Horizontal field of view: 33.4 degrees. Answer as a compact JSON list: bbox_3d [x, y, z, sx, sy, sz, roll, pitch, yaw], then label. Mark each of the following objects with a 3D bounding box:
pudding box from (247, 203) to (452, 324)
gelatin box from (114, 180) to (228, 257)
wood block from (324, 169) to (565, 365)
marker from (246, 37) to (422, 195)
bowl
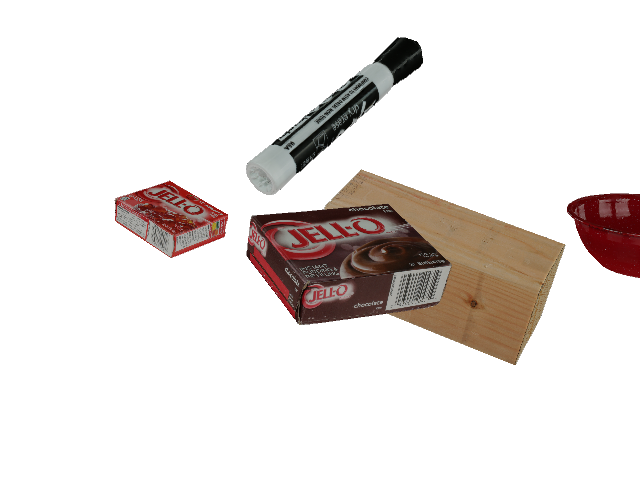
[{"bbox_3d":[0.018,0.013,0.726,0.113,0.039,0.090,-4,32,-28],"label":"pudding box"},{"bbox_3d":[-0.149,-0.023,1.059,0.089,0.030,0.073,30,35,31],"label":"gelatin box"},{"bbox_3d":[0.107,0.022,0.992,0.206,0.091,0.090,22,36,17],"label":"wood block"},{"bbox_3d":[0.010,-0.063,0.517,0.121,0.020,0.020,-43,25,-30],"label":"marker"},{"bbox_3d":[0.325,-0.002,1.061,0.162,0.055,0.162,1,17,0],"label":"bowl"}]
